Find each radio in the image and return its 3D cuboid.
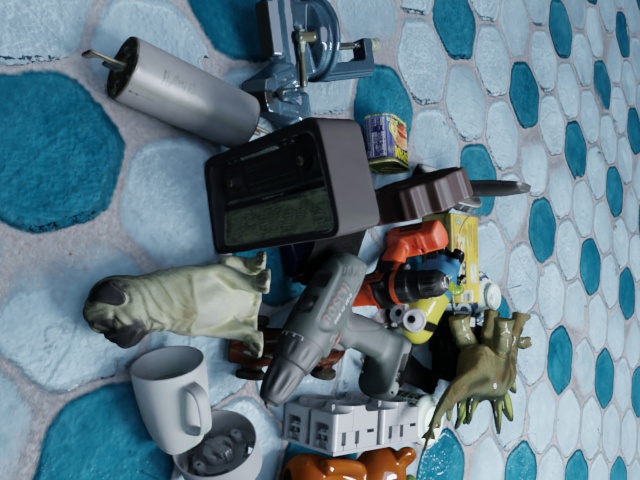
[{"bbox_3d":[-0.045,-0.059,0.647,0.073,0.230,0.131,-9,91,-46],"label":"radio"}]

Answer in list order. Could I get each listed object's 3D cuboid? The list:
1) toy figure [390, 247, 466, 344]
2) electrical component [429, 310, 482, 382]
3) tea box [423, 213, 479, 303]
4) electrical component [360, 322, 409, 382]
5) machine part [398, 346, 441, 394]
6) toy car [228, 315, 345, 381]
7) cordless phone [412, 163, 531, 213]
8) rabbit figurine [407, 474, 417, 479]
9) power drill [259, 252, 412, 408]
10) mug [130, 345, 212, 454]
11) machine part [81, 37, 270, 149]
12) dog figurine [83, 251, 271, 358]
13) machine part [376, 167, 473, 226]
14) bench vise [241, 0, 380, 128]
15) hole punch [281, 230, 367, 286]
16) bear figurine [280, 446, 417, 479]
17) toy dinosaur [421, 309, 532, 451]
[{"bbox_3d":[0.194,0.098,0.941,0.089,0.082,0.180,42,74,-27],"label":"toy figure"},{"bbox_3d":[0.265,0.203,1.040,0.115,0.058,0.134,13,78,-45],"label":"electrical component"},{"bbox_3d":[0.253,0.037,1.033,0.098,0.068,0.169,7,80,-44],"label":"tea box"},{"bbox_3d":[0.109,0.186,0.887,0.078,0.045,0.102,24,70,5],"label":"electrical component"},{"bbox_3d":[0.161,0.229,0.953,0.138,0.039,0.084,34,58,-35],"label":"machine part"},{"bbox_3d":[-0.039,0.152,0.758,0.202,0.053,0.089,13,81,-44],"label":"toy car"},{"bbox_3d":[0.275,-0.095,0.985,0.146,0.184,0.088,9,85,-43],"label":"cordless phone"},{"bbox_3d":[0.110,0.440,0.834,0.159,0.121,0.170,-51,157,8],"label":"rabbit figurine"},{"bbox_3d":[0.029,0.149,0.744,0.207,0.086,0.232,37,64,-31],"label":"power drill"},{"bbox_3d":[-0.157,0.187,0.610,0.081,0.110,0.107,-24,118,-48],"label":"mug"},{"bbox_3d":[-0.160,-0.171,0.647,0.243,0.079,0.079,19,74,-42],"label":"machine part"},{"bbox_3d":[-0.162,0.065,0.632,0.191,0.172,0.121,6,86,-10],"label":"dog figurine"},{"bbox_3d":[0.158,-0.074,0.884,0.179,0.179,0.056,-25,102,-42],"label":"machine part"},{"bbox_3d":[0.000,-0.253,0.779,0.240,0.129,0.223,-19,99,-36],"label":"bench vise"},{"bbox_3d":[-0.002,-0.002,0.794,0.142,0.092,0.115,-13,127,-46],"label":"hole punch"},{"bbox_3d":[0.045,0.357,0.752,0.196,0.120,0.132,11,46,-22],"label":"bear figurine"},{"bbox_3d":[0.286,0.227,0.931,0.471,0.105,0.198,1,88,-51],"label":"toy dinosaur"}]
